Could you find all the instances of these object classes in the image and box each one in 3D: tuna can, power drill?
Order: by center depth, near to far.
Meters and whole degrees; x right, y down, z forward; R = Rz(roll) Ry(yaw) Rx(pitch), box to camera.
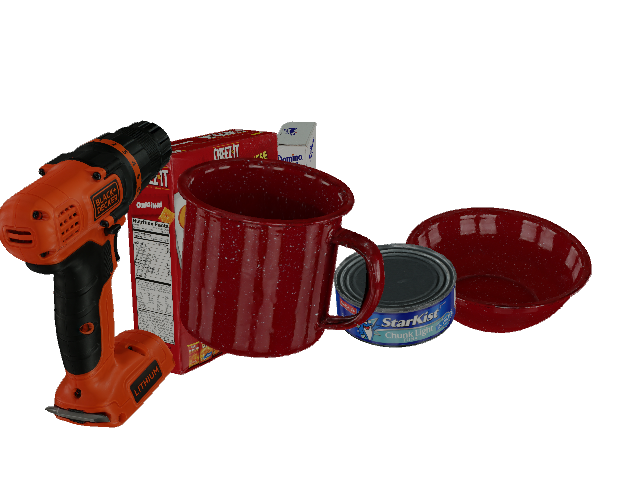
[{"bbox_3d":[0.053,0.038,0.752,0.086,0.034,0.086,-4,31,2],"label":"tuna can"},{"bbox_3d":[-0.150,0.022,0.757,0.057,0.188,0.184,4,25,22],"label":"power drill"}]

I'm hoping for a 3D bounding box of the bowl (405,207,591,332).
[{"bbox_3d":[0.154,0.033,0.945,0.162,0.055,0.162,1,32,-1],"label":"bowl"}]

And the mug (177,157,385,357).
[{"bbox_3d":[-0.021,0.012,0.566,0.117,0.081,0.093,15,24,17],"label":"mug"}]

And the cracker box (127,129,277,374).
[{"bbox_3d":[-0.114,0.006,1.063,0.072,0.214,0.163,8,17,33],"label":"cracker box"}]

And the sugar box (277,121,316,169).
[{"bbox_3d":[-0.030,-0.043,1.248,0.048,0.176,0.093,1,22,6],"label":"sugar box"}]
